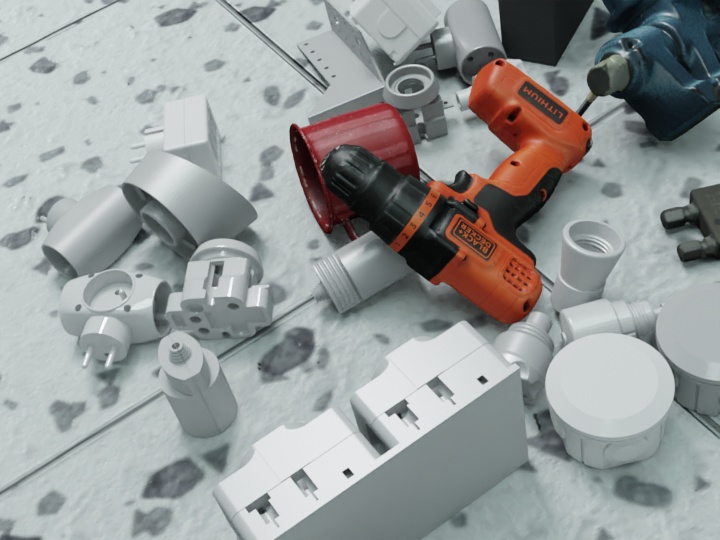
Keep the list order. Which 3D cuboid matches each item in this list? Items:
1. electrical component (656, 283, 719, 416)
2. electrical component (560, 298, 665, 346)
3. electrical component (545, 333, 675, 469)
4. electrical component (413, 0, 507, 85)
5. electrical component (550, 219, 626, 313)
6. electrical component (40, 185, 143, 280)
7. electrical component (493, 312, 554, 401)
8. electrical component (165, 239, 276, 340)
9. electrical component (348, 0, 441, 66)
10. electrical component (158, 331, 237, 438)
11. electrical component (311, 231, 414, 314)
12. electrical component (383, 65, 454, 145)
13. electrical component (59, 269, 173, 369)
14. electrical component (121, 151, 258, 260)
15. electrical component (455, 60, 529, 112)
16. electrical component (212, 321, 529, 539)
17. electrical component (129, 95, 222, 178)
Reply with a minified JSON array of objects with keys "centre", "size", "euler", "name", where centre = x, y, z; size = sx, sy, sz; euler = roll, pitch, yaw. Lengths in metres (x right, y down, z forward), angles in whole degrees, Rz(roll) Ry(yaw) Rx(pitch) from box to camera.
[{"centre":[0.237,0.052,0.712],"size":[0.080,0.051,0.080],"euler":[-6,48,7],"name":"electrical component"},{"centre":[0.175,0.039,0.744],"size":[0.078,0.040,0.040],"euler":[-15,48,-1],"name":"electrical component"},{"centre":[0.162,0.085,0.699],"size":[0.080,0.051,0.080],"euler":[-6,48,7],"name":"electrical component"},{"centre":[0.087,-0.202,0.973],"size":[0.079,0.044,0.077],"euler":[-13,48,2],"name":"electrical component"},{"centre":[0.158,0.002,0.763],"size":[0.044,0.065,0.044],"euler":[5,39,-4],"name":"electrical component"},{"centre":[-0.235,-0.037,0.901],"size":[0.079,0.043,0.077],"euler":[24,58,30],"name":"electrical component"},{"centre":[0.113,0.057,0.741],"size":[0.043,0.043,0.062],"euler":[16,54,25],"name":"electrical component"},{"centre":[-0.104,0.014,0.819],"size":[0.078,0.058,0.057],"euler":[-4,52,10],"name":"electrical component"},{"centre":[0.032,-0.233,0.974],"size":[0.061,0.062,0.096],"euler":[-43,14,12],"name":"electrical component"},{"centre":[-0.117,0.077,0.749],"size":[0.043,0.081,0.043],"euler":[-6,48,7],"name":"electrical component"},{"centre":[0.000,0.000,0.814],"size":[0.081,0.043,0.043],"euler":[-30,49,-3],"name":"electrical component"},{"centre":[0.046,-0.142,0.921],"size":[0.066,0.055,0.048],"euler":[-18,48,-3],"name":"electrical component"},{"centre":[-0.190,0.043,0.821],"size":[0.077,0.044,0.079],"euler":[0,49,13],"name":"electrical component"},{"centre":[-0.139,-0.054,0.861],"size":[0.099,0.099,0.064],"euler":[29,67,32],"name":"electrical component"},{"centre":[0.114,-0.154,0.926],"size":[0.062,0.043,0.043],"euler":[-18,48,-2],"name":"electrical component"},{"centre":[0.010,0.123,0.664],"size":[0.186,0.105,0.060],"euler":[-32,50,-16],"name":"electrical component"},{"centre":[-0.166,-0.110,0.947],"size":[0.077,0.047,0.065],"euler":[-12,48,3],"name":"electrical component"}]
